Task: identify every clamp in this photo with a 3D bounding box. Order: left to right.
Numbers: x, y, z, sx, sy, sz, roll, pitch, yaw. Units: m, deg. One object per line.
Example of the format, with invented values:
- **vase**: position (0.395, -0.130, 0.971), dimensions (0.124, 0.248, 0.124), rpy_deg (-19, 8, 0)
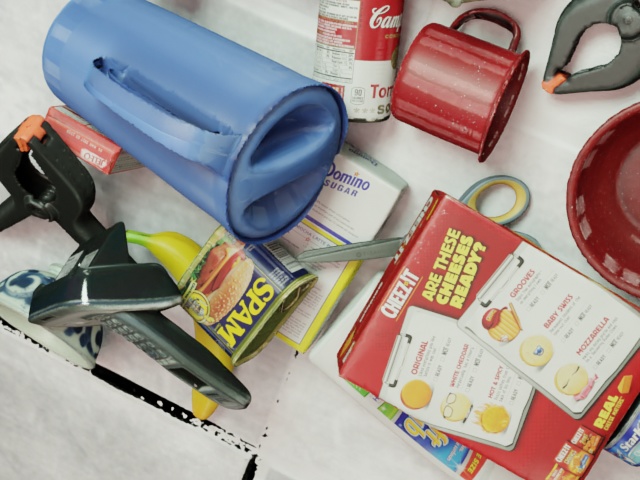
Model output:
- **clamp**: position (-0.246, -0.038, 0.940), dimensions (0.165, 0.036, 0.210), rpy_deg (17, 148, 15)
- **clamp**: position (0.243, -0.162, 0.794), dimensions (0.120, 0.039, 0.172), rpy_deg (46, 120, 13)

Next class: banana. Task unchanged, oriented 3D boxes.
- **banana**: position (-0.113, 0.070, 0.980), dimensions (0.070, 0.037, 0.198), rpy_deg (-15, 105, 12)

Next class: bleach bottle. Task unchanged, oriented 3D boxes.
- **bleach bottle**: position (0.115, 0.145, 0.922), dimensions (0.251, 0.068, 0.103), rpy_deg (40, 113, 0)

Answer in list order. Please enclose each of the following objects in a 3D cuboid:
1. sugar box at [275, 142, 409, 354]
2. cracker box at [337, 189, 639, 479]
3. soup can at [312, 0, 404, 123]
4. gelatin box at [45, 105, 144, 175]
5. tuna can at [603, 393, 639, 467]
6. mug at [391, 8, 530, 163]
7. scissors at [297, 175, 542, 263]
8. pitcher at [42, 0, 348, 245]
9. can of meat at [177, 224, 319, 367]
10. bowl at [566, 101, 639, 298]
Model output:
- **sugar box**: position (-0.006, 0.001, 0.923), dimensions (0.093, 0.048, 0.176), rpy_deg (34, 110, 7)
- **cracker box**: position (0.144, 0.082, 0.847), dimensions (0.213, 0.072, 0.164), rpy_deg (30, 96, -5)
- **soup can**: position (0.029, -0.150, 0.851), dimensions (0.068, 0.068, 0.102), rpy_deg (11, 110, 14)
- **gelatin box**: position (-0.192, -0.088, 0.928), dimensions (0.073, 0.089, 0.030), rpy_deg (30, 104, 6)
- **tuna can**: position (0.260, 0.139, 0.861), dimensions (0.034, 0.086, 0.086), rpy_deg (30, 113, 5)
- **mug**: position (0.112, -0.128, 0.828), dimensions (0.081, 0.093, 0.117), rpy_deg (25, 83, 14)
- **scissors**: position (0.087, -0.014, 0.874), dimensions (0.201, 0.016, 0.096), rpy_deg (8, 100, -5)
- **pitcher**: position (-0.112, -0.110, 0.836), dimensions (0.243, 0.144, 0.149), rpy_deg (33, 152, 28)
- **can of meat**: position (-0.065, 0.041, 0.898), dimensions (0.084, 0.057, 0.102), rpy_deg (44, 115, 13)
- **bowl**: position (0.272, -0.035, 0.818), dimensions (0.162, 0.055, 0.162), rpy_deg (5, 108, 16)
